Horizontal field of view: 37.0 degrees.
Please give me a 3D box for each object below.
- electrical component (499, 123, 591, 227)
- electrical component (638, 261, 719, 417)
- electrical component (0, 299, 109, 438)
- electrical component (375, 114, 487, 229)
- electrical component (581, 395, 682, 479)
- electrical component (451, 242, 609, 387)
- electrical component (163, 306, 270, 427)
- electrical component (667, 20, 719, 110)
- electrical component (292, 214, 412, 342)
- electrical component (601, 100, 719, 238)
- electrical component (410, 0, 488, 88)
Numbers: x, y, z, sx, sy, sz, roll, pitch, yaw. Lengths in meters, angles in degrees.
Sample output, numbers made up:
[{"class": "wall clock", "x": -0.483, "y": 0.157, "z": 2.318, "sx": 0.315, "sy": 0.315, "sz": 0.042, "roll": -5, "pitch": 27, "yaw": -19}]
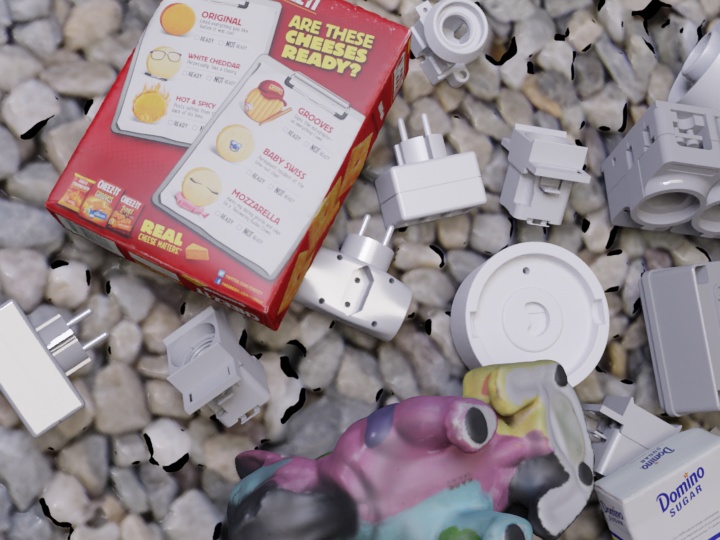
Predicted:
[{"class": "electrical component", "x": 0.132, "y": -0.069, "z": 0.790, "sx": 0.042, "sy": 0.081, "sz": 0.063, "roll": 7, "pitch": 110, "yaw": -13}, {"class": "electrical component", "x": 0.271, "y": 0.047, "z": 0.803, "sx": 0.109, "sy": 0.056, "sz": 0.108, "roll": -6, "pitch": 84, "yaw": -34}, {"class": "electrical component", "x": -0.202, "y": 0.054, "z": 0.704, "sx": 0.076, "sy": 0.047, "sz": 0.083, "roll": -34, "pitch": 92, "yaw": -15}, {"class": "electrical component", "x": 0.046, "y": -0.075, "z": 0.782, "sx": 0.066, "sy": 0.047, "sz": 0.076, "roll": -13, "pitch": 86, "yaw": -15}, {"class": "electrical component", "x": 0.197, "y": 0.132, "z": 0.797, "sx": 0.081, "sy": 0.042, "sz": 0.063, "roll": 30, "pitch": 78, "yaw": -8}, {"class": "electrical component", "x": 0.118, "y": 0.037, "z": 0.779, "sx": 0.108, "sy": 0.060, "sz": 0.108, "roll": 2, "pitch": 83, "yaw": -14}, {"class": "electrical component", "x": -0.094, "y": 0.066, "z": 0.716, "sx": 0.042, "sy": 0.081, "sz": 0.063, "roll": -36, "pitch": 122, "yaw": 9}, {"class": "electrical component", "x": 0.286, "y": -0.151, "z": 0.826, "sx": 0.064, "sy": 0.099, "sz": 0.099, "roll": 32, "pitch": 77, "yaw": -2}, {"class": "electrical component", "x": 0.000, "y": 0.000, "z": 0.763, "sx": 0.077, "sy": 0.043, "sz": 0.079, "roll": 24, "pitch": 79, "yaw": -10}, {"class": "electrical component", "x": 0.272, "y": -0.066, "z": 0.808, "sx": 0.150, "sy": 0.089, "sz": 0.061, "roll": 6, "pitch": 61, "yaw": -14}, {"class": "electrical component", "x": 0.065, "y": -0.171, "z": 0.794, "sx": 0.048, "sy": 0.055, "sz": 0.066, "roll": -32, "pitch": 92, "yaw": -16}]
